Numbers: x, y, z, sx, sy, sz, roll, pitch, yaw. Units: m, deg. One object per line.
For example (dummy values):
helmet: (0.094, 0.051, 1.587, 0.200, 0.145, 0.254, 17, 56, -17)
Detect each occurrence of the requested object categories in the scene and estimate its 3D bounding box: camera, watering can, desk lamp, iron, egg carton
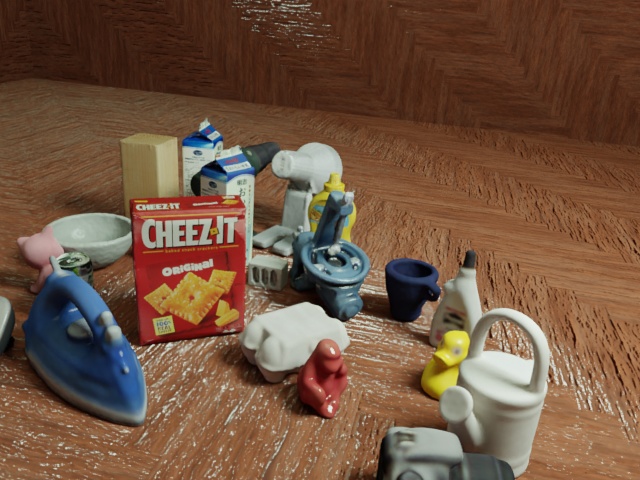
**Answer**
camera: (0.128, 0.253, 0.575, 0.137, 0.101, 0.143, 4, 22, 0)
watering can: (0.205, 0.173, 0.659, 0.100, 0.194, 0.173, 15, 25, 24)
desk lamp: (-0.047, -0.100, 1.246, 0.117, 0.214, 0.204, 16, 25, 26)
iron: (-0.302, 0.122, 0.756, 0.257, 0.141, 0.119, 24, 30, 39)
egg carton: (-0.037, 0.148, 0.839, 0.151, 0.069, 0.107, -13, 28, -35)

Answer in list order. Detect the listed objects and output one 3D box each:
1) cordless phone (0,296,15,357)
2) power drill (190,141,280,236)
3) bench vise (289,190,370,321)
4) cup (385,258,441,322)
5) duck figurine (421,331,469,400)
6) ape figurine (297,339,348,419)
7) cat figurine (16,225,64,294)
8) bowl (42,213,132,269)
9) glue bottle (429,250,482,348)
cordless phone: (-0.498, 0.076, 0.773, 0.147, 0.185, 0.094, 5, 22, 2)
power drill: (-0.172, -0.095, 1.217, 0.075, 0.208, 0.230, 20, 27, 33)
bench vise: (0.001, 0.006, 0.991, 0.206, 0.220, 0.122, 23, 29, 38)
cup: (0.159, 0.095, 0.971, 0.092, 0.095, 0.117, -9, 26, -29)
duck figurine: (0.191, 0.168, 0.812, 0.105, 0.086, 0.077, -16, 30, -40)
ape figurine: (0.006, 0.174, 0.755, 0.078, 0.092, 0.075, -13, 28, -35)
cat figurine: (-0.454, 0.036, 0.966, 0.127, 0.118, 0.067, 21, 27, 34)
bowl: (-0.435, 0.010, 1.091, 0.167, 0.075, 0.167, 4, 22, -1)
glue bottle: (0.216, 0.095, 0.880, 0.078, 0.173, 0.037, 17, 26, 28)
